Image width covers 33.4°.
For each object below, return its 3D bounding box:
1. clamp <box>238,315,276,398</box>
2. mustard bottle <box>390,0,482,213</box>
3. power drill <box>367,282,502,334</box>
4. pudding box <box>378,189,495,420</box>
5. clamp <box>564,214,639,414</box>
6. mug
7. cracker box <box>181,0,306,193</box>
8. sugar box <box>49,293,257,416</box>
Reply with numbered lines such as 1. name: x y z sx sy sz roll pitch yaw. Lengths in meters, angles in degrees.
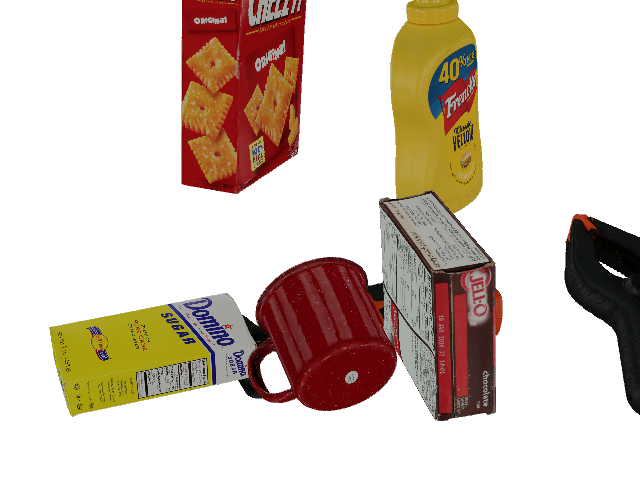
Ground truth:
1. clamp: -0.101 0.124 1.260 0.210 0.036 0.164 14 23 27
2. mustard bottle: 0.095 -0.120 0.872 0.058 0.191 0.096 14 31 36
3. power drill: 0.090 0.075 1.115 0.187 0.057 0.184 -6 28 -15
4. pudding box: 0.064 0.033 0.595 0.039 0.090 0.113 -8 24 -11
5. clamp: 0.231 0.044 0.728 0.120 0.039 0.171 -2 45 -19
6. mug: -0.003 0.080 0.805 0.117 0.081 0.093 -32 -40 7
7. cracker box: -0.072 -0.172 1.061 0.072 0.214 0.164 11 22 18
8. sugar box: -0.155 0.102 0.989 0.176 0.048 0.093 -13 34 -16
